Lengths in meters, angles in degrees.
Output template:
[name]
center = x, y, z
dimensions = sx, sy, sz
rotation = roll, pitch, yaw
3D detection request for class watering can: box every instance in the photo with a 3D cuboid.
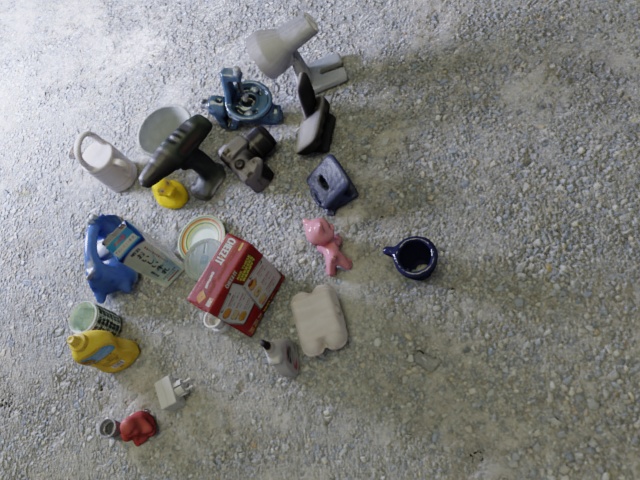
[watering can]
center = -0.591, -0.214, 1.527
dimensions = 0.172, 0.194, 0.101
rotation = -10, 65, 14

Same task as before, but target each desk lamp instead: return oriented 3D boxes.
[desk lamp]
center = -0.059, -0.470, 1.454
dimensions = 0.203, 0.214, 0.118
rotation = -20, 63, 9

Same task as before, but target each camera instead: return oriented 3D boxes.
[camera]
center = -0.171, -0.218, 1.445
dimensions = 0.137, 0.101, 0.142
rotation = -44, 62, -4

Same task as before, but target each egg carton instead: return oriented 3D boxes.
[egg carton]
center = -0.001, 0.173, 1.237
dimensions = 0.107, 0.069, 0.150
rotation = -22, 62, 8

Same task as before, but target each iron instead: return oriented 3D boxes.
[iron]
center = -0.546, 0.020, 1.441
dimensions = 0.118, 0.142, 0.258
rotation = -20, 63, 9

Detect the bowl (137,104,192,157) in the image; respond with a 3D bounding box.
[bowl]
center = -0.409, -0.284, 1.567
dimensions = 0.167, 0.075, 0.167
rotation = -7, 66, 15

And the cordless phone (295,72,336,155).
[cordless phone]
center = -0.034, -0.305, 1.390
dimensions = 0.094, 0.185, 0.147
rotation = 0, 68, 18

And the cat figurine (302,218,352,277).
[cat figurine]
center = 0.012, 0.005, 1.279
dimensions = 0.067, 0.118, 0.127
rotation = -28, 62, 5

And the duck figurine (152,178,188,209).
[duck figurine]
center = -0.404, -0.132, 1.493
dimensions = 0.104, 0.086, 0.077
rotation = 25, 77, 26

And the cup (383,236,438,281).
[cup]
center = 0.195, 0.047, 1.214
dimensions = 0.117, 0.095, 0.092
rotation = 13, 72, 23

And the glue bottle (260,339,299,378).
[glue bottle]
center = -0.087, 0.233, 1.180
dimensions = 0.037, 0.173, 0.078
rotation = -15, 64, 12

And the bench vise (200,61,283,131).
[bench vise]
center = -0.222, -0.354, 1.453
dimensions = 0.207, 0.220, 0.121
rotation = -14, 64, 12

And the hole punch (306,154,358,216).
[hole punch]
center = 0.023, -0.129, 1.348
dimensions = 0.101, 0.091, 0.108
rotation = -33, 61, 2

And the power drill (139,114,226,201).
[power drill]
center = -0.326, -0.186, 1.421
dimensions = 0.075, 0.209, 0.230
rotation = 23, 76, 26

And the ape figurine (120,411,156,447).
[ape figurine]
center = -0.405, 0.411, 1.253
dimensions = 0.077, 0.092, 0.076
rotation = 0, 68, 18
